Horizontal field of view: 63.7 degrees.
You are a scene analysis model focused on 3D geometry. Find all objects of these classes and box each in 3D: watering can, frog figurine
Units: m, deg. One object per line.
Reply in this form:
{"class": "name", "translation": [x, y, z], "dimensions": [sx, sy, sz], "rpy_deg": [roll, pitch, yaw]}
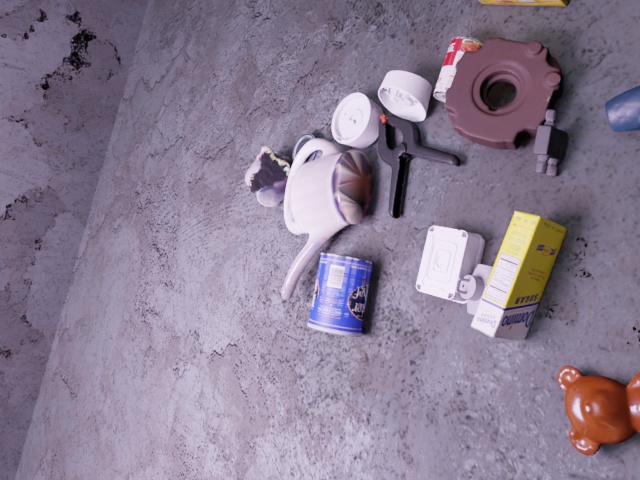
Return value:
{"class": "watering can", "translation": [0.003, -0.053, 1.057], "dimensions": [0.223, 0.103, 0.352], "rpy_deg": [-11, 70, 45]}
{"class": "frog figurine", "translation": [-0.120, -0.146, 1.247], "dimensions": [0.158, 0.123, 0.138], "rpy_deg": [131, 136, -79]}
